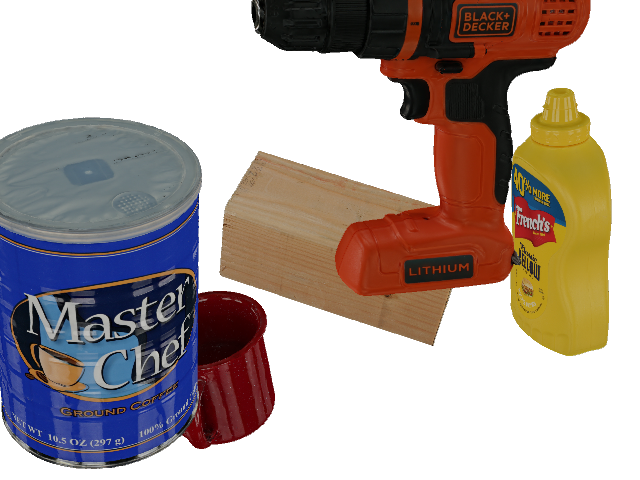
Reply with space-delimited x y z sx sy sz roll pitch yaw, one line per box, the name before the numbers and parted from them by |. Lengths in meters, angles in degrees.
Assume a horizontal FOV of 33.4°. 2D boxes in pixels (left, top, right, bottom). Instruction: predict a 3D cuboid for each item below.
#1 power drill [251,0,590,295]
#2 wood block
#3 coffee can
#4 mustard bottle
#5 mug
power drill | 0.051 -0.062 0.592 0.184 0.188 0.057 -4 30 -13
wood block | 0.022 0.006 0.965 0.206 0.091 0.090 18 46 8
coffee can | -0.110 0.025 0.522 0.103 0.140 0.103 3 34 -2
mustard bottle | 0.174 -0.018 0.779 0.058 0.192 0.096 -12 27 -13
mug | -0.080 0.104 0.789 0.093 0.081 0.117 -4 33 8
